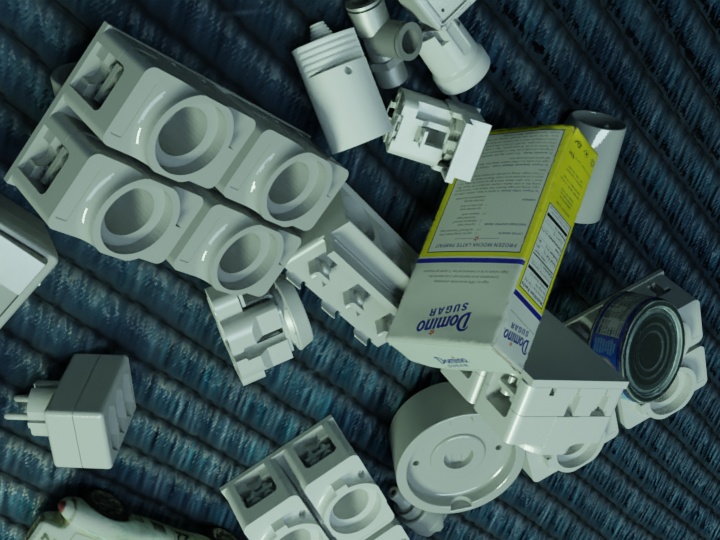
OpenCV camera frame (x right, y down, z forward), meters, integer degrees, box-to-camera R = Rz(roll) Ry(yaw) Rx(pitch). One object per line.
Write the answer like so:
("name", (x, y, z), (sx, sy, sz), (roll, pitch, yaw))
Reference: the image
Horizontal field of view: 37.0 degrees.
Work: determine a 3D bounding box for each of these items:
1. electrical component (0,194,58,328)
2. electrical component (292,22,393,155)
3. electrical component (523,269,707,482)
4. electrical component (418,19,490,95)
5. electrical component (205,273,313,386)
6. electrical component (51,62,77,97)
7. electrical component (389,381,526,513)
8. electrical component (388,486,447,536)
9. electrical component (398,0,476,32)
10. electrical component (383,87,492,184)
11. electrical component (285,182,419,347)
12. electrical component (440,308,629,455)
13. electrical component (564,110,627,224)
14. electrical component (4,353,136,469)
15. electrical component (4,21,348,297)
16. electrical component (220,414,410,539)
("electrical component", (-0.227, -0.010, 0.639), (0.061, 0.061, 0.096), (-48, 129, 5))
("electrical component", (-0.013, -0.120, 0.692), (0.043, 0.043, 0.081), (-24, 98, -14))
("electrical component", (0.210, 0.095, 0.936), (0.186, 0.060, 0.105), (-27, 127, -11))
("electrical component", (0.060, -0.148, 0.725), (0.040, 0.040, 0.046), (-42, 124, 0))
("electrical component", (-0.069, 0.037, 0.755), (0.057, 0.058, 0.078), (-23, 126, -11))
("electrical component", (-0.161, -0.086, 0.643), (0.044, 0.044, 0.065), (-8, 126, -24))
("electrical component", (0.076, 0.141, 0.888), (0.108, 0.060, 0.108), (-7, 125, -10))
("electrical component", (0.047, 0.205, 0.932), (0.035, 0.035, 0.061), (-46, 126, 4))
("electrical component", (0.035, -0.206, 0.666), (0.062, 0.061, 0.096), (-44, 121, 2))
("electrical component", (0.050, -0.095, 0.733), (0.064, 0.081, 0.042), (17, 110, -10))
("electrical component", (0.000, 0.000, 0.764), (0.063, 0.078, 0.121), (-31, 132, 19))
("electrical component", (0.114, 0.070, 0.812), (0.089, 0.150, 0.061), (4, 115, -30))
("electrical component", (0.157, -0.078, 0.815), (0.079, 0.043, 0.077), (-3, 119, -26))
("electrical component", (-0.198, 0.093, 0.720), (0.077, 0.065, 0.047), (2, 121, 4))
("electrical component", (-0.099, -0.055, 0.648), (0.105, 0.060, 0.186), (-54, 145, 10))
("electrical component", (-0.021, 0.223, 0.890), (0.105, 0.060, 0.186), (-33, 128, -7))
